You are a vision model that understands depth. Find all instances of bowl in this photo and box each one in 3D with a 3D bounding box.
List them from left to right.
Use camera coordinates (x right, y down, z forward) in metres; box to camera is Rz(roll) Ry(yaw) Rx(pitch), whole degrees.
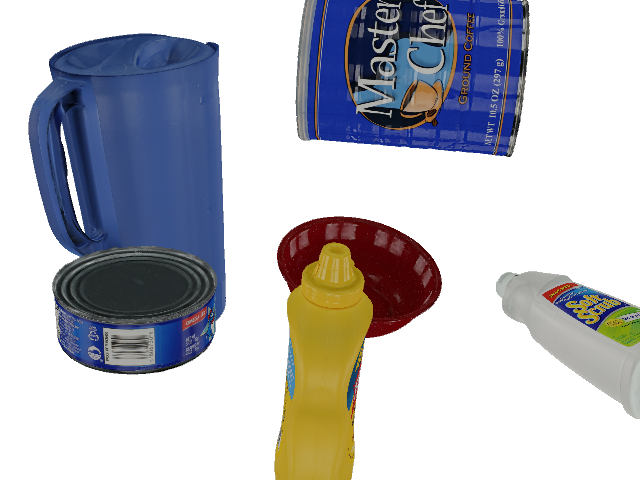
[{"bbox_3d":[0.033,0.045,1.038,0.162,0.055,0.162,8,35,-6],"label":"bowl"}]

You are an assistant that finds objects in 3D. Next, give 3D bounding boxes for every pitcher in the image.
[{"bbox_3d":[-0.148,-0.040,0.878,0.149,0.243,0.145,-6,24,-7],"label":"pitcher"}]

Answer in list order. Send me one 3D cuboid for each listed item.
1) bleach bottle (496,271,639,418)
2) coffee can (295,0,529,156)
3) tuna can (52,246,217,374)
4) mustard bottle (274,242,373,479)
[{"bbox_3d":[0.253,0.085,1.045,0.102,0.068,0.251,-15,24,-25],"label":"bleach bottle"},{"bbox_3d":[0.060,-0.111,0.702,0.140,0.103,0.103,5,0,5],"label":"coffee can"},{"bbox_3d":[-0.098,0.036,0.568,0.086,0.034,0.086,2,25,-1],"label":"tuna can"},{"bbox_3d":[0.002,0.086,0.734,0.058,0.192,0.096,7,32,3],"label":"mustard bottle"}]
